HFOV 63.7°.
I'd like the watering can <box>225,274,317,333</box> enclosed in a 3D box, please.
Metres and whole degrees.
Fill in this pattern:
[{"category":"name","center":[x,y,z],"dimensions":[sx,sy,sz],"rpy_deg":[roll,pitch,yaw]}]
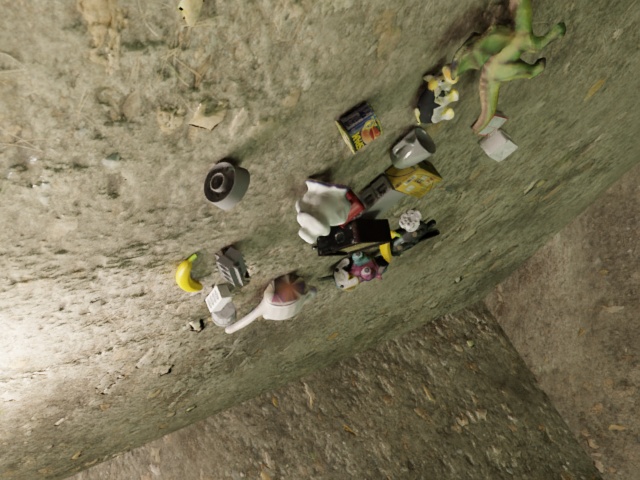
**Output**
[{"category":"watering can","center":[-0.162,0.226,1.782],"dimensions":[0.350,0.106,0.219],"rpy_deg":[-20,154,-19]}]

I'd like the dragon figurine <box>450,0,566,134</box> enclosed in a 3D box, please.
[{"category":"dragon figurine","center":[0.373,-0.394,1.126],"dimensions":[0.244,0.124,0.401],"rpy_deg":[-6,136,-32]}]

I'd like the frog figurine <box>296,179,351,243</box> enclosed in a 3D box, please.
[{"category":"frog figurine","center":[0.004,-0.066,1.311],"dimensions":[0.122,0.137,0.160],"rpy_deg":[171,-66,-76]}]
